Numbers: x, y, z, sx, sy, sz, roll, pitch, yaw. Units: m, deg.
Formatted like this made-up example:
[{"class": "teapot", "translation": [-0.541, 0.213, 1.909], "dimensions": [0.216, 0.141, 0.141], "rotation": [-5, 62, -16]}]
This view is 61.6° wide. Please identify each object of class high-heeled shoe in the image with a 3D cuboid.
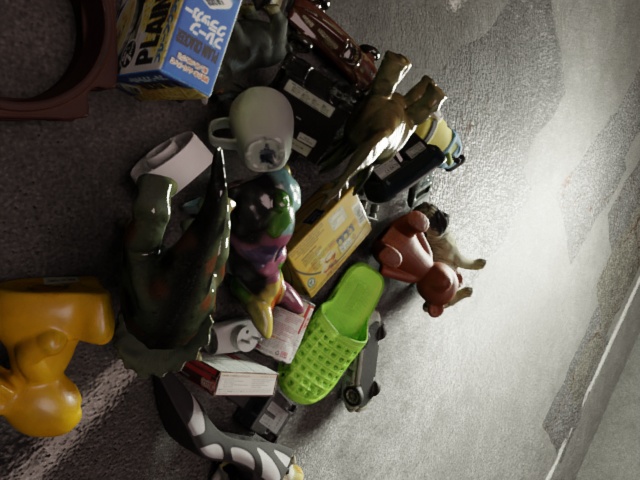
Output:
[{"class": "high-heeled shoe", "translation": [-0.130, 0.260, 0.767], "dimensions": [0.145, 0.086, 0.248], "rotation": [-30, 102, -40]}]

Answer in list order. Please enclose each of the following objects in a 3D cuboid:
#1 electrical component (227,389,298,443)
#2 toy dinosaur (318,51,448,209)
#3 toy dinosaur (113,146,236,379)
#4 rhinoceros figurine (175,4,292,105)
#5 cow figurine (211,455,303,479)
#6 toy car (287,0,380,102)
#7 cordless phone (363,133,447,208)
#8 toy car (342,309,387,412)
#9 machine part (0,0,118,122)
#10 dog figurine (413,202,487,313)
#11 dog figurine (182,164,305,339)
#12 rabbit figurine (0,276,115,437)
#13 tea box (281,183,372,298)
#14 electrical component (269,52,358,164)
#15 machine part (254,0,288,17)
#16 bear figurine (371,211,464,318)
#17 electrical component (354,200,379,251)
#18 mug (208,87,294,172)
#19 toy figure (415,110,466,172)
[{"class": "electrical component", "translation": [-0.096, 0.263, 0.849], "dimensions": [0.075, 0.048, 0.119], "rotation": [-53, 133, -23]}, {"class": "toy dinosaur", "translation": [0.085, -0.161, 0.779], "dimensions": [0.198, 0.105, 0.471], "rotation": [-53, 180, 23]}, {"class": "toy dinosaur", "translation": [-0.157, 0.051, 0.563], "dimensions": [0.131, 0.405, 0.192], "rotation": [1, 79, -16]}, {"class": "rhinoceros figurine", "translation": [-0.119, -0.238, 0.690], "dimensions": [0.190, 0.073, 0.111], "rotation": [-38, 134, -34]}, {"class": "cow figurine", "translation": [-0.095, 0.368, 0.865], "dimensions": [0.167, 0.068, 0.098], "rotation": [2, 93, -46]}, {"class": "toy car", "translation": [0.028, -0.297, 0.831], "dimensions": [0.202, 0.053, 0.089], "rotation": [30, 82, -46]}, {"class": "cordless phone", "translation": [0.151, -0.096, 0.986], "dimensions": [0.146, 0.089, 0.184], "rotation": [-36, 156, -10]}, {"class": "toy car", "translation": [0.080, 0.226, 1.010], "dimensions": [0.073, 0.056, 0.201], "rotation": [-8, 107, -51]}, {"class": "machine part", "translation": [-0.299, -0.213, 0.501], "dimensions": [0.201, 0.087, 0.201], "rotation": [-9, 105, -43]}, {"class": "dog figurine", "translation": [0.221, 0.036, 1.087], "dimensions": [0.190, 0.121, 0.172], "rotation": [40, 68, -28]}, {"class": "dog figurine", "translation": [-0.075, 0.022, 0.725], "dimensions": [0.108, 0.192, 0.219], "rotation": [-36, 108, -41]}, {"class": "rabbit figurine", "translation": [-0.297, 0.130, 0.563], "dimensions": [0.162, 0.122, 0.173], "rotation": [-6, 105, -39]}, {"class": "tea box", "translation": [-0.002, -0.003, 0.861], "dimensions": [0.169, 0.068, 0.098], "rotation": [-44, 127, -27]}, {"class": "electrical component", "translation": [-0.029, -0.172, 0.742], "dimensions": [0.115, 0.134, 0.058], "rotation": [33, 45, -10]}, {"class": "machine part", "translation": [-0.088, -0.356, 0.711], "dimensions": [0.139, 0.039, 0.084], "rotation": [10, 101, -47]}, {"class": "bear figurine", "translation": [0.189, 0.052, 0.985], "dimensions": [0.196, 0.132, 0.120], "rotation": [43, 81, -6]}, {"class": "electrical component", "translation": [0.078, -0.024, 0.968], "dimensions": [0.063, 0.021, 0.094], "rotation": [14, 90, -46]}, {"class": "mug", "translation": [-0.081, -0.130, 0.655], "dimensions": [0.110, 0.107, 0.080], "rotation": [-1, 127, -11]}, {"class": "toy figure", "translation": [0.214, -0.189, 1.023], "dimensions": [0.180, 0.082, 0.089], "rotation": [40, 70, -45]}]
